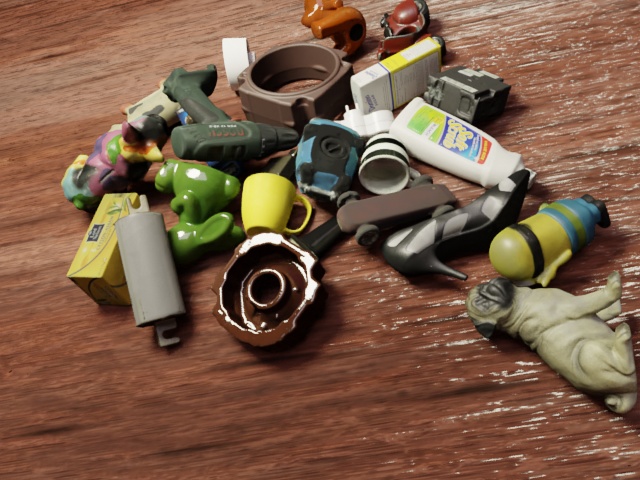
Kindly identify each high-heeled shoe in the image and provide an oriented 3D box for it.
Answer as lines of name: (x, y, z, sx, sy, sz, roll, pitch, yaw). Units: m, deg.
high-heeled shoe: (0.208, -0.034, 0.824, 0.145, 0.086, 0.249, 25, 63, 34)

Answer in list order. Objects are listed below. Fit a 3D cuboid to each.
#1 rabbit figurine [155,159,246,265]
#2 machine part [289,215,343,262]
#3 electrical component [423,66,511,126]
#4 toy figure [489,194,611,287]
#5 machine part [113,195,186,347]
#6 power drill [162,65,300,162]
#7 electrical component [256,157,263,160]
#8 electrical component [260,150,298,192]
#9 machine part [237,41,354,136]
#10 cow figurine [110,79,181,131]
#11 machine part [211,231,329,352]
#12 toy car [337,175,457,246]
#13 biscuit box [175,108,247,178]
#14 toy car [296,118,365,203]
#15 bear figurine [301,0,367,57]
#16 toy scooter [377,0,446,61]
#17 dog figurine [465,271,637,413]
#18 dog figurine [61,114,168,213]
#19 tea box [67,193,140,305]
rabbit figurine: (-0.206, -0.032, 0.920, 0.159, 0.121, 0.170, 14, 77, 14)
machine part: (-0.002, -0.003, 0.877, 0.139, 0.039, 0.084, -41, 48, -15)
electrical component: (0.272, -0.265, 0.972, 0.134, 0.058, 0.115, -24, 49, -35)
toy figure: (0.324, -0.006, 0.767, 0.180, 0.089, 0.082, -34, 10, -6)
machine part: (-0.266, 0.046, 0.838, 0.079, 0.079, 0.243, -16, 81, 2)
power drill: (-0.176, -0.222, 0.974, 0.232, 0.086, 0.207, -18, 67, -33)
electrical component: (-0.117, -0.190, 1.048, 0.094, 0.021, 0.063, -21, 52, -2)
electrical component: (-0.068, -0.117, 0.973, 0.078, 0.045, 0.102, -6, 46, 42)
machine part: (-0.046, -0.306, 1.066, 0.201, 0.087, 0.201, 25, 59, 28)
cow figurine: (-0.353, -0.240, 1.107, 0.195, 0.085, 0.127, -41, 50, -17)
machine part: (-0.075, 0.078, 0.805, 0.179, 0.056, 0.179, -9, 63, 17)
toy car: (0.122, -0.047, 0.857, 0.202, 0.053, 0.089, -14, 51, -20)
biscuit box: (-0.215, -0.193, 1.049, 0.059, 0.062, 0.203, -31, 54, -8)
toy car: (0.009, -0.120, 0.917, 0.109, 0.103, 0.162, 14, 58, -7)
bear figurine: (0.007, -0.473, 1.166, 0.132, 0.120, 0.196, -38, 54, -11)
toy scooter: (0.174, -0.427, 1.122, 0.135, 0.075, 0.184, -15, 57, 4)
dog figurine: (0.288, 0.130, 0.686, 0.191, 0.121, 0.172, -9, 49, 24)
dog figurine: (-0.355, -0.138, 0.950, 0.219, 0.108, 0.191, -7, 41, 56)
tea box: (-0.342, 0.015, 0.907, 0.068, 0.098, 0.169, 1, 57, 15)
